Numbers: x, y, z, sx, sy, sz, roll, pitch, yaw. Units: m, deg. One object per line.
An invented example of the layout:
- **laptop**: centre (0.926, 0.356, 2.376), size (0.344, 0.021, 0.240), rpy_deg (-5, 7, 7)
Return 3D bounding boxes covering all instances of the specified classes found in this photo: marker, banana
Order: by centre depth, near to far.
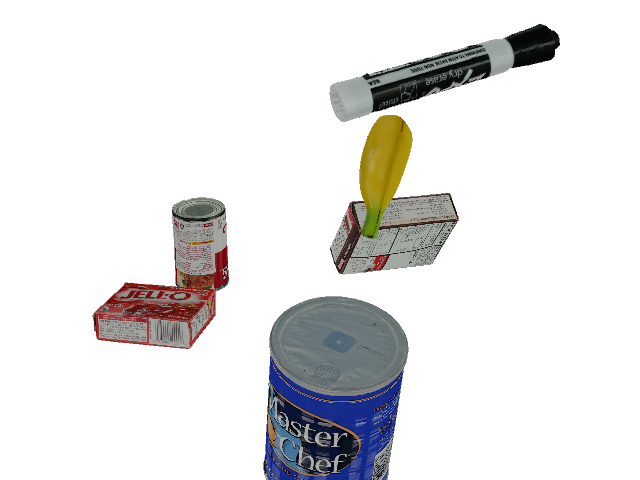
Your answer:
- **marker**: centre (0.063, -0.083, 0.524), size (0.121, 0.020, 0.020), rpy_deg (-18, 5, -14)
- **banana**: centre (0.052, -0.071, 0.895), size (0.037, 0.070, 0.197), rpy_deg (25, 25, -2)

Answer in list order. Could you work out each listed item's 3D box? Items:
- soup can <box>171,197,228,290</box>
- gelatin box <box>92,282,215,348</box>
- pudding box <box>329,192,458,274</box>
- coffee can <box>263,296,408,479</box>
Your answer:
- **soup can**: centre (-0.149, 0.006, 1.325), size (0.068, 0.102, 0.068), rpy_deg (0, 25, 0)
- **gelatin box**: centre (-0.145, 0.064, 0.942), size (0.089, 0.030, 0.073), rpy_deg (4, 20, 12)
- **pudding box**: centre (0.075, -0.007, 1.101), size (0.113, 0.039, 0.090), rpy_deg (-8, -31, -20)
- **coffee can**: centre (0.009, 0.129, 0.825), size (0.103, 0.140, 0.103), rpy_deg (3, 37, -2)
